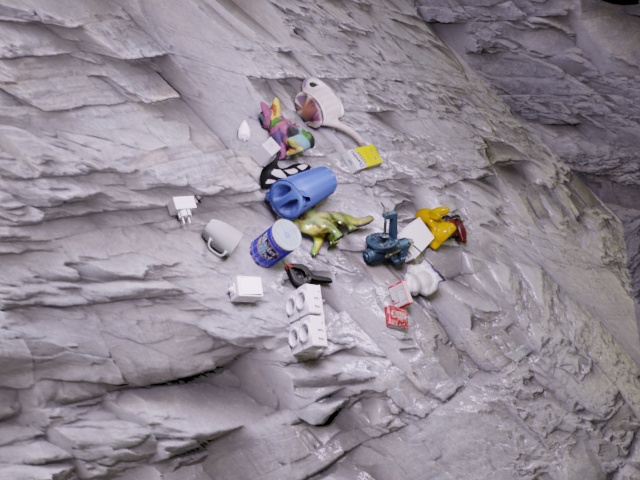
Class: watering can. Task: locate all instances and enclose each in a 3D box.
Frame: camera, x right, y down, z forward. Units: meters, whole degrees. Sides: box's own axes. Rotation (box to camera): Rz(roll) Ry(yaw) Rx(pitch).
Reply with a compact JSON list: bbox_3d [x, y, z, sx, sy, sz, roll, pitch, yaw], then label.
[{"bbox_3d":[0.031,-0.508,2.070,0.348,0.102,0.228,54,44,1],"label":"watering can"}]

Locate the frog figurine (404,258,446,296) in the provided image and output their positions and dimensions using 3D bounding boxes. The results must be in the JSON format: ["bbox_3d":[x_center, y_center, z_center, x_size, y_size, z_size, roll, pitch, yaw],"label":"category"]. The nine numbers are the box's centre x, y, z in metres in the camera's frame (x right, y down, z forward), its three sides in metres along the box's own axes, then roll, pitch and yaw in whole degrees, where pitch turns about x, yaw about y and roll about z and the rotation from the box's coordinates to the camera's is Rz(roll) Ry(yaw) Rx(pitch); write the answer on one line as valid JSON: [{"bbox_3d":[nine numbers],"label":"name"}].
[{"bbox_3d":[0.375,0.161,1.963,0.160,0.123,0.136,-37,101,-11],"label":"frog figurine"}]

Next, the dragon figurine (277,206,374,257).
[{"bbox_3d":[0.005,-0.090,1.795,0.244,0.120,0.415,52,42,9],"label":"dragon figurine"}]
